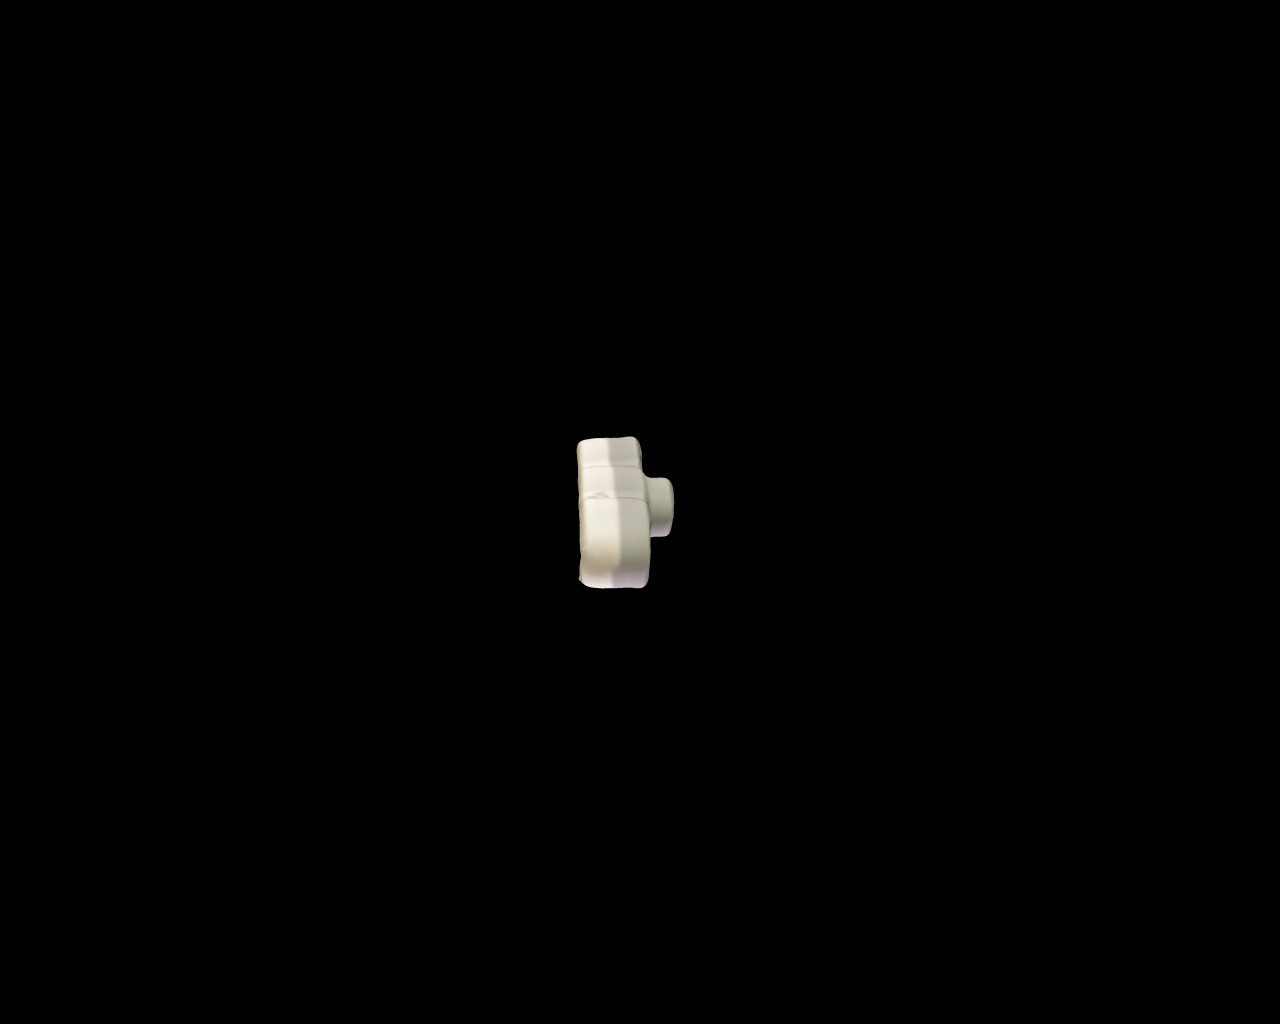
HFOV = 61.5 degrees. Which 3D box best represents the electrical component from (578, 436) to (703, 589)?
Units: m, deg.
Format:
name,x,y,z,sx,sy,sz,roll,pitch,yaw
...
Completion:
name,x,y,z,sx,sy,sz,roll,pitch,yaw
electrical component,0.001,-0.003,0.650,0.074,0.052,0.138,-2,27,-3
